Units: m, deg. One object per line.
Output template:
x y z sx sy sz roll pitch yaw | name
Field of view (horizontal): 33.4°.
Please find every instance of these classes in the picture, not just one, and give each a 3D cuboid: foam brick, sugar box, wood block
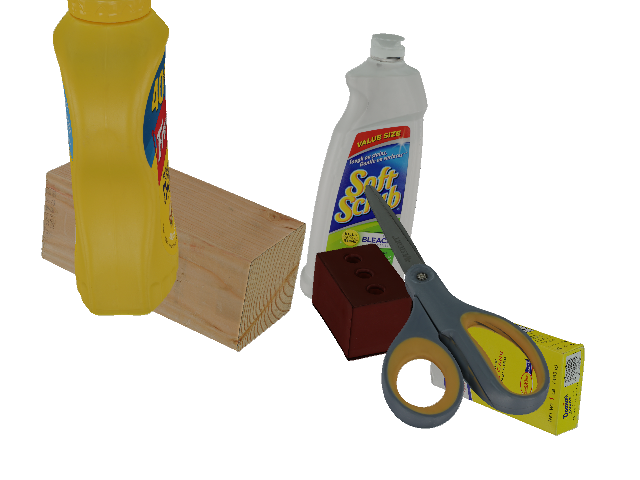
0.032 0.046 0.816 0.053 0.051 0.078 -10 35 -19 | foam brick
0.197 0.135 1.150 0.048 0.093 0.177 -10 18 -43 | sugar box
-0.128 0.002 0.913 0.206 0.090 0.090 23 30 21 | wood block

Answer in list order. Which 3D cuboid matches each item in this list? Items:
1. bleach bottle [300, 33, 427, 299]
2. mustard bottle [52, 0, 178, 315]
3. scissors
0.041 -0.066 0.995 0.102 0.251 0.068 4 22 -2 | bleach bottle
-0.107 -0.062 0.563 0.058 0.192 0.096 1 32 -2 | mustard bottle
0.047 0.037 0.612 0.096 0.016 0.202 -26 45 -21 | scissors
